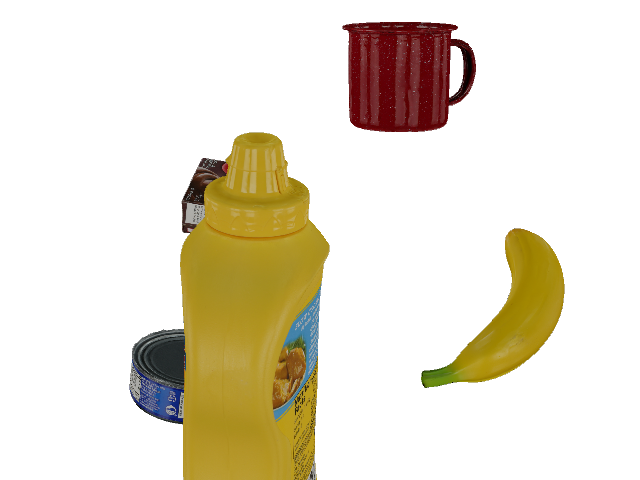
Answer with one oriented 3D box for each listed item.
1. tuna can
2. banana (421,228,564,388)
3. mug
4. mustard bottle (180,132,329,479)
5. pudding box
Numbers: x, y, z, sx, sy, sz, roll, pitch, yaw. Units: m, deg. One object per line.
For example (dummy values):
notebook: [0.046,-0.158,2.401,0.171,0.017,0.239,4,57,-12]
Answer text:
tuna can: [-0.097,0.100,0.788,0.086,0.034,0.086,8,22,-3]
banana: [0.137,0.043,0.754,0.070,0.037,0.197,12,34,24]
mug: [0.075,-0.135,0.874,0.117,0.081,0.093,-8,17,-25]
mustard bottle: [-0.027,0.049,0.442,0.058,0.192,0.096,8,24,11]
pudding box: [-0.085,-0.040,1.063,0.090,0.039,0.113,8,29,2]
